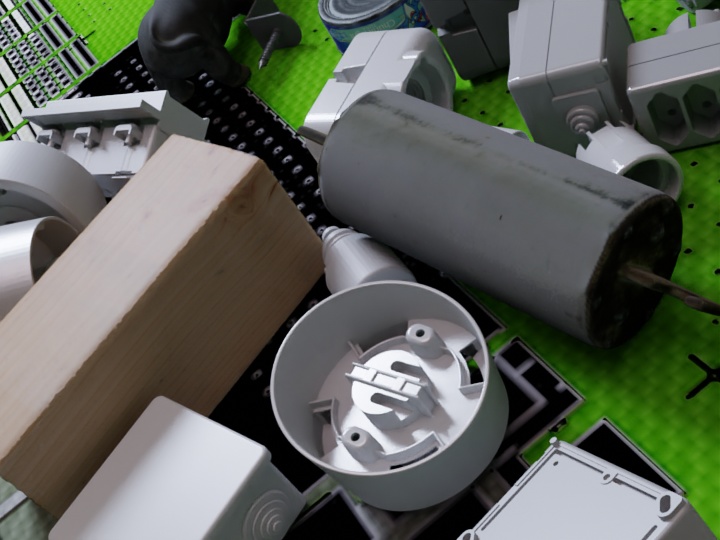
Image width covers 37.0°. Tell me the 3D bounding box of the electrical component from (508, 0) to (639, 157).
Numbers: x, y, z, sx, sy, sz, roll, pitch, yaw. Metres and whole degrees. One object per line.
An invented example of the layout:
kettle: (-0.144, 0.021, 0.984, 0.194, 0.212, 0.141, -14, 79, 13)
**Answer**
electrical component: (0.115, -0.106, 0.586, 0.061, 0.061, 0.096, -10, 47, 27)

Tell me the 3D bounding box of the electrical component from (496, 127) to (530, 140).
electrical component: (0.062, -0.064, 0.599, 0.065, 0.044, 0.044, 15, 61, 37)

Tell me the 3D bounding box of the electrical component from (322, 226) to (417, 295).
electrical component: (0.000, 0.000, 0.580, 0.040, 0.040, 0.078, -37, 40, -2)

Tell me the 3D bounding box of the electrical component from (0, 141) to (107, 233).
electrical component: (-0.222, -0.036, 0.718, 0.108, 0.108, 0.060, -17, 38, 21)

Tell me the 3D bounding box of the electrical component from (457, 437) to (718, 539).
electrical component: (0.086, 0.111, 0.396, 0.062, 0.061, 0.096, -44, 20, -12)

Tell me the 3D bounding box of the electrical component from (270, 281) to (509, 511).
electrical component: (0.016, 0.058, 0.495, 0.099, 0.064, 0.099, -19, 43, 19)

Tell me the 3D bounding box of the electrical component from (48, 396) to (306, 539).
electrical component: (-0.086, 0.119, 0.518, 0.100, 0.048, 0.099, 17, 62, 43)

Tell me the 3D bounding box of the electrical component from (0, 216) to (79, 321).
electrical component: (-0.199, 0.016, 0.657, 0.064, 0.099, 0.099, -16, 44, 12)

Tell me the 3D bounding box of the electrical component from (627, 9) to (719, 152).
electrical component: (0.177, -0.108, 0.557, 0.066, 0.047, 0.076, -11, 46, 26)

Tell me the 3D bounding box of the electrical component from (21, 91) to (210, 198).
electrical component: (-0.172, -0.084, 0.752, 0.121, 0.079, 0.063, 2, 72, 36)

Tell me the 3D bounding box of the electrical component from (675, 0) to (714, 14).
electrical component: (0.204, -0.177, 0.610, 0.065, 0.044, 0.044, -37, 40, 5)

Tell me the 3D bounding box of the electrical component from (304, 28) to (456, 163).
electrical component: (0.017, -0.100, 0.653, 0.059, 0.053, 0.095, 5, 54, 37)

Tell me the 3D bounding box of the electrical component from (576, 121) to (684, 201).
electrical component: (0.133, -0.050, 0.539, 0.040, 0.040, 0.046, -31, 35, 5)

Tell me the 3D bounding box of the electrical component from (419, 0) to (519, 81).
electrical component: (0.073, -0.169, 0.648, 0.059, 0.095, 0.053, -17, 44, 21)
